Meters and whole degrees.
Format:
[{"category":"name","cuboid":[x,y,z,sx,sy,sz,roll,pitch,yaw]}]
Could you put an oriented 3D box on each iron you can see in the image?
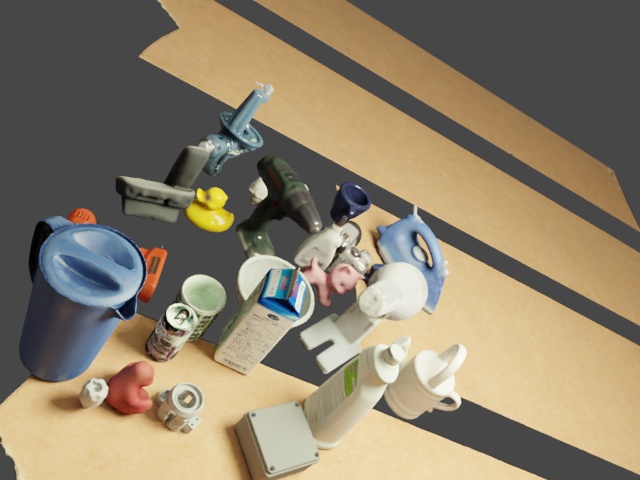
[{"category":"iron","cuboid":[0.255,0.043,1.437,0.119,0.141,0.258,-6,56,-43]}]

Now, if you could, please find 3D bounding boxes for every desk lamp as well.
[{"category":"desk lamp","cuboid":[0.096,0.147,1.145,0.118,0.213,0.204,51,39,14]}]

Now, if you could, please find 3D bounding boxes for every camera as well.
[{"category":"camera","cuboid":[0.065,0.012,1.344,0.143,0.100,0.137,41,38,2]}]

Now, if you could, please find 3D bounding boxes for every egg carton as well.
[{"category":"egg carton","cuboid":[-0.097,-0.112,1.357,0.107,0.069,0.151,46,38,8]}]

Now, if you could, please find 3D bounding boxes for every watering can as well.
[{"category":"watering can","cuboid":[0.212,0.267,1.138,0.173,0.193,0.101,29,39,-14]}]

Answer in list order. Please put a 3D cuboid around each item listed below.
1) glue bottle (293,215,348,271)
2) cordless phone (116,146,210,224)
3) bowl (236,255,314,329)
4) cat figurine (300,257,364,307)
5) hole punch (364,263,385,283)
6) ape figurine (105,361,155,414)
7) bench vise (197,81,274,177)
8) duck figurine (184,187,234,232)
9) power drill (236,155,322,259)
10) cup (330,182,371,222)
[{"category":"glue bottle","cuboid":[0.011,0.004,1.248,0.078,0.173,0.037,31,39,-11]},{"category":"cordless phone","cuboid":[-0.303,-0.127,1.108,0.148,0.184,0.094,6,49,-36]},{"category":"bowl","cuboid":[-0.099,0.116,1.127,0.168,0.074,0.167,23,41,-21]},{"category":"cat figurine","cuboid":[0.025,0.079,1.231,0.128,0.117,0.067,31,39,-12]},{"category":"hole punch","cuboid":[0.172,0.095,1.358,0.109,0.091,0.101,6,49,-35]},{"category":"ape figurine","cuboid":[-0.278,0.216,0.866,0.076,0.092,0.077,17,43,-27]},{"category":"bench vise","cuboid":[-0.183,-0.247,1.297,0.122,0.219,0.207,32,38,-10]},{"category":"duck figurine","cuboid":[-0.223,-0.071,1.199,0.105,0.086,0.077,25,40,-18]},{"category":"power drill","cuboid":[-0.090,-0.053,1.192,0.076,0.208,0.229,0,52,-39]},{"category":"cup","cuboid":[0.067,-0.076,1.437,0.092,0.094,0.118,29,39,-14]}]
